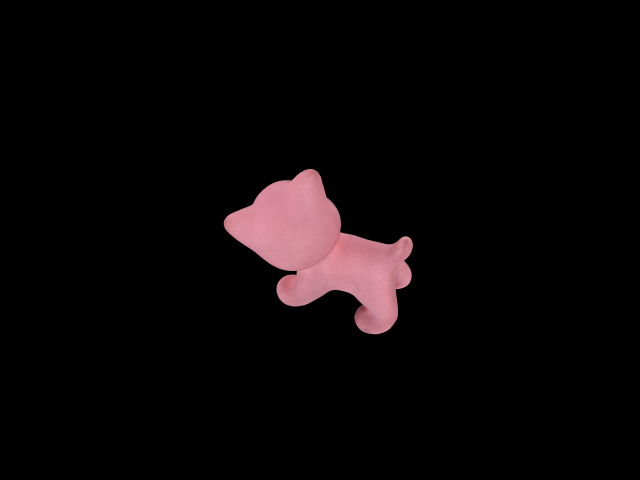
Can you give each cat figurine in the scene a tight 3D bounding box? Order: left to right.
[{"bbox_3d":[0.004,0.001,0.400,0.127,0.118,0.067,14,58,9],"label":"cat figurine"}]
